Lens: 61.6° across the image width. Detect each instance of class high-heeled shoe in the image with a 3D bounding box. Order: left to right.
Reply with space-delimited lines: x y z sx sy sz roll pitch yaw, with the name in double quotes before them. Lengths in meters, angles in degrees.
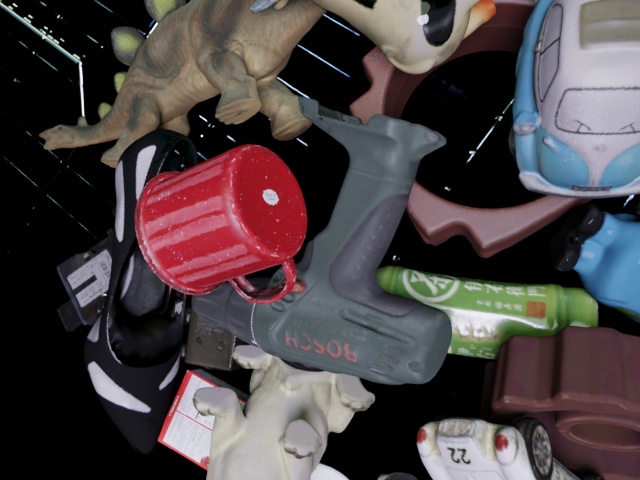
"high-heeled shoe" -0.127 0.041 0.432 0.145 0.086 0.248 -23 75 44

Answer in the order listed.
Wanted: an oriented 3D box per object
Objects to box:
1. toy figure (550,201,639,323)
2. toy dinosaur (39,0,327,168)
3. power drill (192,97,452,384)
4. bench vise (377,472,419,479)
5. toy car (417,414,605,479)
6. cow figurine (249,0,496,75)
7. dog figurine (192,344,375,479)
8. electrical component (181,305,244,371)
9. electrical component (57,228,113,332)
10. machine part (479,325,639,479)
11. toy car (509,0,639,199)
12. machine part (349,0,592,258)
"toy figure" 0.260 0.030 0.392 0.180 0.082 0.089 29 47 3
"toy dinosaur" -0.085 -0.192 0.517 0.472 0.105 0.198 -18 77 15
"power drill" -0.001 -0.001 0.418 0.232 0.086 0.207 18 94 31
"bench vise" 0.018 0.285 0.366 0.129 0.240 0.223 30 113 31
"toy car" 0.142 0.171 0.374 0.074 0.201 0.056 -14 47 41
"cow figurine" 0.025 -0.201 0.407 0.195 0.085 0.127 42 84 9
"dog figurine" -0.035 0.193 0.456 0.121 0.172 0.190 21 115 30
"electrical component" -0.106 0.085 0.519 0.102 0.045 0.078 12 84 16
"electrical component" -0.234 0.050 0.558 0.119 0.047 0.075 -31 75 7
"machine part" 0.199 0.118 0.372 0.180 0.179 0.056 8 58 16
"toy car" 0.187 -0.112 0.353 0.109 0.103 0.161 5 85 14
"machine part" 0.144 -0.101 0.459 0.201 0.087 0.201 -32 75 10
